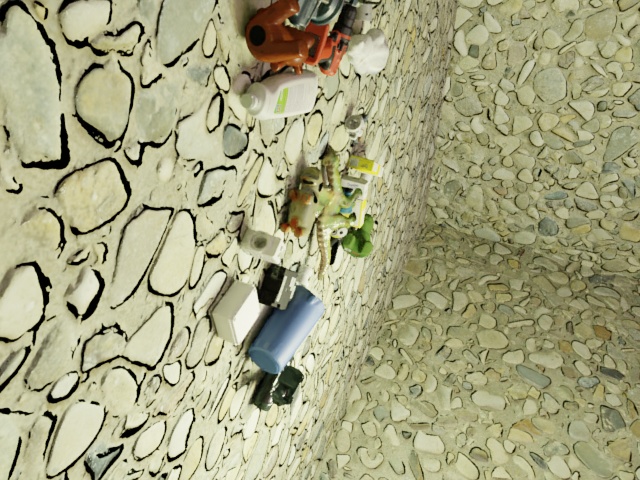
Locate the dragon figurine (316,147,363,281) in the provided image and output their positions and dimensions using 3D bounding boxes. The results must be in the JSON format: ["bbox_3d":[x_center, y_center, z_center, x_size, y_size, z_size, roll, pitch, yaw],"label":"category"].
[{"bbox_3d":[0.005,-0.079,1.579,0.241,0.122,0.411,18,86,-55],"label":"dragon figurine"}]

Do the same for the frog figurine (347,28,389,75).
[{"bbox_3d":[0.140,-0.552,1.498,0.136,0.123,0.160,-56,176,8],"label":"frog figurine"}]
